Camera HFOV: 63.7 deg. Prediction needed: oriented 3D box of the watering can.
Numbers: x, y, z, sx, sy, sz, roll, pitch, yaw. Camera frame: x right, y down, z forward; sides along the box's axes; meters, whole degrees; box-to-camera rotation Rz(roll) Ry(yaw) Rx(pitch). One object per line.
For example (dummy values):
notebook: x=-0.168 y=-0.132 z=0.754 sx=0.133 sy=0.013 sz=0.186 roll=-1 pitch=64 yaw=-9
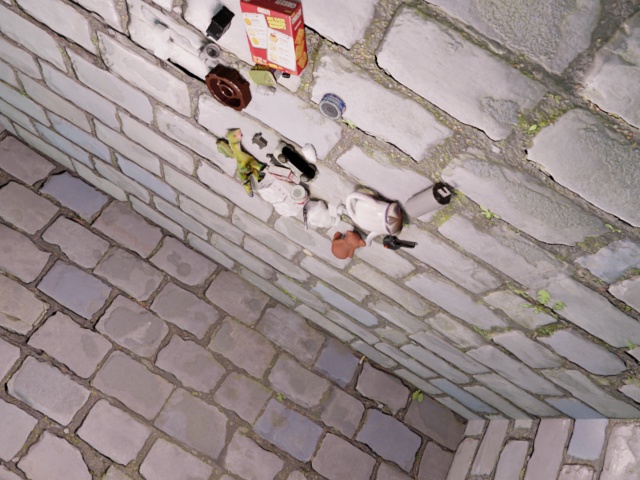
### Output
watering can: x=0.223 y=-0.068 z=2.012 sx=0.225 sy=0.106 sz=0.340 roll=14 pitch=150 yaw=33

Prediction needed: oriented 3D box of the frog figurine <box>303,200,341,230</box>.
frog figurine: x=0.007 y=-0.112 z=2.228 sx=0.159 sy=0.125 sz=0.134 roll=-8 pitch=125 yaw=-6

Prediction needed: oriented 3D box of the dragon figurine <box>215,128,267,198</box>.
dragon figurine: x=-0.359 y=-0.343 z=2.237 sx=0.244 sy=0.124 sz=0.403 roll=47 pitch=155 yaw=9
